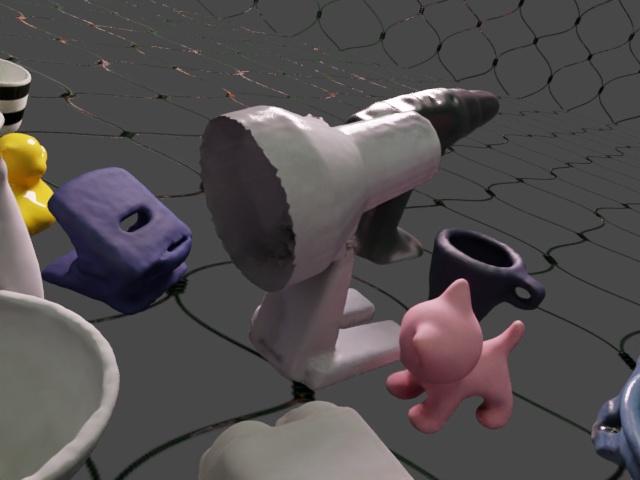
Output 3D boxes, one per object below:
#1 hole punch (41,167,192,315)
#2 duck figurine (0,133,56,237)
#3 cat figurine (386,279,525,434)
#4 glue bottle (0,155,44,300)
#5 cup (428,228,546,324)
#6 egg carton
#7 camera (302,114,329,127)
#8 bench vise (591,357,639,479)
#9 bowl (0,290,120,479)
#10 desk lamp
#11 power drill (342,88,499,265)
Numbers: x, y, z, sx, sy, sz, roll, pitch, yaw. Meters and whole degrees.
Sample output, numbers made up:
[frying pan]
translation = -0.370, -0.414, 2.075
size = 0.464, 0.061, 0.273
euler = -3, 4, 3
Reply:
[hole punch]
translation = -0.167, -0.004, 0.495
size = 0.101, 0.091, 0.109
euler = 20, 26, 7
[duck figurine]
translation = -0.285, -0.055, 0.534
size = 0.077, 0.086, 0.104
euler = 14, 25, -6
[cat figurine]
translation = 0.107, 0.087, 0.446
size = 0.128, 0.118, 0.067
euler = 3, 29, -27
[glue bottle]
translation = -0.214, 0.001, 0.361
size = 0.078, 0.173, 0.037
euler = 17, 25, 2
[cup]
translation = 0.156, 0.054, 0.568
size = 0.117, 0.095, 0.092
euler = 33, 30, 31
[egg carton]
translation = 0.003, 0.154, 0.303
size = 0.107, 0.069, 0.149
euler = -5, 33, -38
[camera]
translation = -0.034, -0.116, 0.790
size = 0.143, 0.101, 0.136
euler = 13, 26, -8
[bench vise]
translation = 0.258, 0.101, 0.388
size = 0.121, 0.220, 0.207
euler = 14, 25, -4
[bowl]
translation = -0.193, 0.098, 0.292
size = 0.167, 0.075, 0.167
euler = 14, 25, -6
[desk lamp]
translation = 0.004, 0.002, 0.444
size = 0.204, 0.213, 0.117
euler = -8, 34, -41
[power drill]
translation = 0.108, -0.081, 0.680
size = 0.230, 0.208, 0.075
euler = -9, 35, -42
